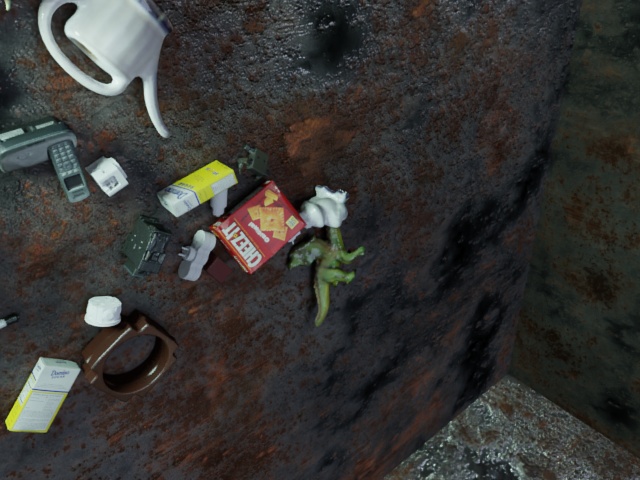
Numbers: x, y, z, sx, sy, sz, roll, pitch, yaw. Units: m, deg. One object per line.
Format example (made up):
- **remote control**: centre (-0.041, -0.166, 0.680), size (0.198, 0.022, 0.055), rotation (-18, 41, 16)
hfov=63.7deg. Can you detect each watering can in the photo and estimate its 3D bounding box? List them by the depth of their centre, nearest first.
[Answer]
- **watering can**: centre (-0.386, -0.382, 1.051), size (0.225, 0.105, 0.342), rotation (-54, 136, -6)

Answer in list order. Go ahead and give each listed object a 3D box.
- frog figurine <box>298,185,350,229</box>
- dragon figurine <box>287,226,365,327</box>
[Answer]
- **frog figurine**: centre (0.005, -0.078, 1.548), size (0.162, 0.138, 0.120), rotation (-55, 169, -32)
- **dragon figurine**: centre (-0.004, 0.082, 1.684), size (0.241, 0.123, 0.409), rotation (23, 93, -29)
